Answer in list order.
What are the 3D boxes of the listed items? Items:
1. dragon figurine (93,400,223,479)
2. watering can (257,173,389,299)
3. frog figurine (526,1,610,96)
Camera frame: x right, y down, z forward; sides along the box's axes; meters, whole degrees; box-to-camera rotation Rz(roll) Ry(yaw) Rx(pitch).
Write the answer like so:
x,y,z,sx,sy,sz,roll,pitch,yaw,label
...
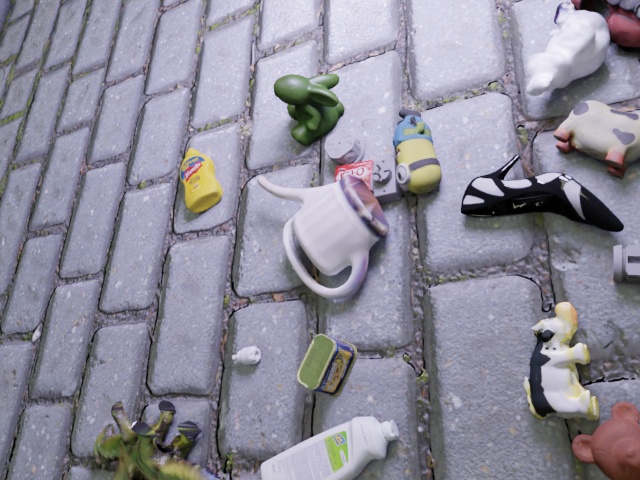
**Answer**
x,y,z,sx,sy,sz,roll,pitch,yaw,label
-0.349,0.480,1.047,0.414,0.122,0.241,26,100,39,dragon figurine
0.003,-0.053,1.048,0.222,0.103,0.353,-38,64,17,watering can
0.434,-0.319,0.904,0.123,0.134,0.162,26,61,9,frog figurine
